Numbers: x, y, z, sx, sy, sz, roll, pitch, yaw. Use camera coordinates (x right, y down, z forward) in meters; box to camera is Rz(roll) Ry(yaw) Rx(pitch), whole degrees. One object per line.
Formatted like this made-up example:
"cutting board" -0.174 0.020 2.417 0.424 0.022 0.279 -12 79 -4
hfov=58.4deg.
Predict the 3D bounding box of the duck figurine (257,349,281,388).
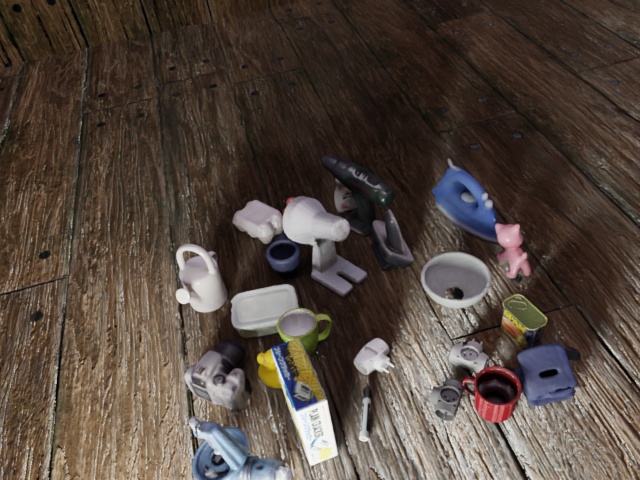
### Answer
"duck figurine" -0.095 0.282 1.292 0.104 0.086 0.077 8 46 17

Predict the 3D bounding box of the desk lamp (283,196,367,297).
"desk lamp" 0.014 0.005 1.471 0.202 0.214 0.118 29 55 33

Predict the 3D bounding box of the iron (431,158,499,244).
"iron" 0.420 -0.114 1.583 0.119 0.142 0.257 -24 45 -15

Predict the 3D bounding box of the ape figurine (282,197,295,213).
"ape figurine" -0.074 -0.087 1.671 0.077 0.092 0.076 8 46 17

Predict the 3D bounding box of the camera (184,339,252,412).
"camera" -0.215 0.291 1.291 0.142 0.101 0.137 15 48 23

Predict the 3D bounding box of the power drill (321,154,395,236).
"power drill" 0.104 -0.121 1.593 0.228 0.209 0.076 25 53 31

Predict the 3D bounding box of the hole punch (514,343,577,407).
"hole punch" 0.474 0.281 1.197 0.108 0.091 0.101 -13 43 -4

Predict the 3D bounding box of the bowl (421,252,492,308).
"bowl" 0.333 0.111 1.410 0.167 0.075 0.167 -5 43 5

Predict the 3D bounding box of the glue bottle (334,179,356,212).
"glue bottle" 0.076 -0.159 1.664 0.078 0.173 0.037 -17 44 -8

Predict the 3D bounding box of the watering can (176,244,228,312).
"watering can" -0.304 0.091 1.447 0.101 0.194 0.172 -9 43 0

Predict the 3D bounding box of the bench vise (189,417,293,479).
"bench vise" -0.156 0.399 1.082 0.207 0.220 0.121 -4 43 5

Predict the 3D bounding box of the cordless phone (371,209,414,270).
"cordless phone" 0.184 -0.026 1.497 0.094 0.185 0.147 -17 44 -8

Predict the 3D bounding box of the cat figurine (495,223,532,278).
"cat figurine" 0.491 0.015 1.454 0.067 0.118 0.127 -13 43 -4

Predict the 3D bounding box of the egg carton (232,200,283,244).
"egg carton" -0.176 -0.054 1.670 0.149 0.069 0.107 25 53 31

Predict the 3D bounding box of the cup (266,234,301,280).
"cup" -0.093 0.050 1.529 0.091 0.095 0.117 -10 43 -1
